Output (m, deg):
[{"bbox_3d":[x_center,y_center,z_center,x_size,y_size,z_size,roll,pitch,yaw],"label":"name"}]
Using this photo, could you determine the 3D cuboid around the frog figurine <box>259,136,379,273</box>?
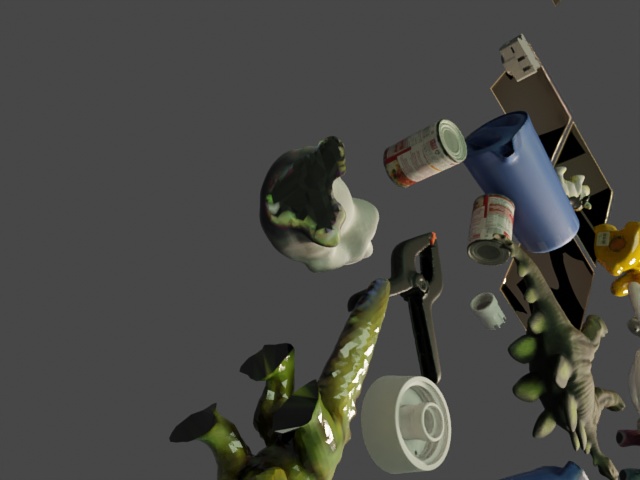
[{"bbox_3d":[0.002,-0.030,0.592,0.157,0.122,0.139,49,22,-70],"label":"frog figurine"}]

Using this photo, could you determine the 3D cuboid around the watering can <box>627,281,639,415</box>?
[{"bbox_3d":[0.731,0.280,1.105,0.222,0.103,0.354,25,63,-35],"label":"watering can"}]

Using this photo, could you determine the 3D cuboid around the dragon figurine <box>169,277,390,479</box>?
[{"bbox_3d":[0.000,0.230,0.470,0.417,0.121,0.240,-35,109,-41],"label":"dragon figurine"}]
